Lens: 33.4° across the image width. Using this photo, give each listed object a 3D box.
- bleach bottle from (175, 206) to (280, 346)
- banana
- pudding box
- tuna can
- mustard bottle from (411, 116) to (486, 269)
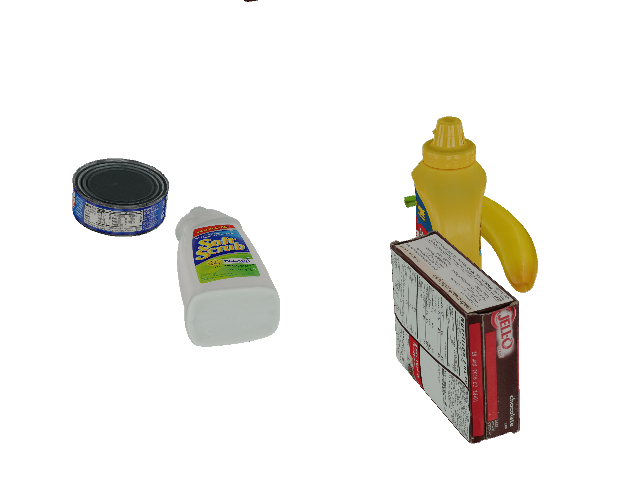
[{"bbox_3d":[-0.121,0.025,1.188,0.102,0.068,0.251,-6,27,-16],"label":"bleach bottle"},{"bbox_3d":[0.167,-0.008,1.078,0.069,0.037,0.198,-34,39,-14],"label":"banana"},{"bbox_3d":[0.082,0.057,0.658,0.039,0.090,0.114,-13,26,-18],"label":"pudding box"},{"bbox_3d":[-0.181,-0.039,0.964,0.086,0.034,0.086,8,32,-5],"label":"tuna can"},{"bbox_3d":[0.102,-0.006,0.853,0.058,0.192,0.096,-2,26,0],"label":"mustard bottle"}]
